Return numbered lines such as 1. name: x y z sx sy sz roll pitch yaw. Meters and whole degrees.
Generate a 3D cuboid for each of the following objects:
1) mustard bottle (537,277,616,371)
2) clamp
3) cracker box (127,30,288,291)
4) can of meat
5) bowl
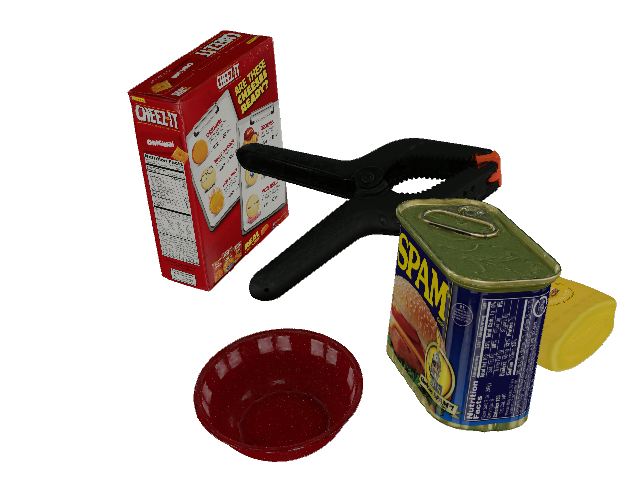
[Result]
1. mustard bottle: 0.164 0.048 0.973 0.096 0.058 0.192 -28 39 -34
2. clamp: 0.035 -0.027 0.813 0.210 0.164 0.036 -7 -44 7
3. cracker box: -0.108 -0.083 1.085 0.072 0.214 0.164 13 37 27
4. can of meat: 0.072 0.036 0.538 0.057 0.084 0.102 -3 24 -16
5. bowl: -0.037 0.157 1.019 0.162 0.055 0.162 -5 37 3
